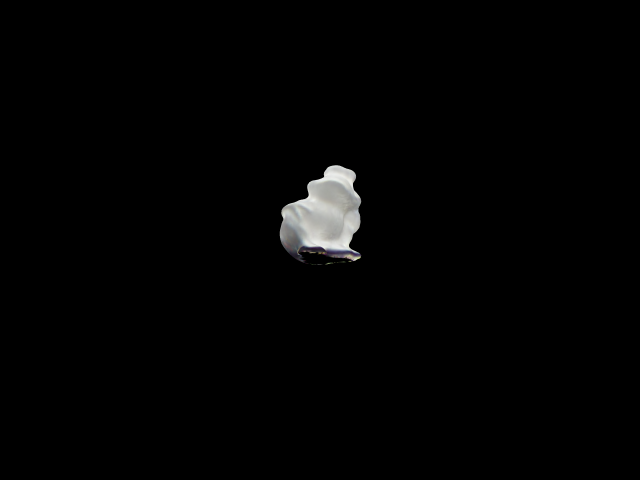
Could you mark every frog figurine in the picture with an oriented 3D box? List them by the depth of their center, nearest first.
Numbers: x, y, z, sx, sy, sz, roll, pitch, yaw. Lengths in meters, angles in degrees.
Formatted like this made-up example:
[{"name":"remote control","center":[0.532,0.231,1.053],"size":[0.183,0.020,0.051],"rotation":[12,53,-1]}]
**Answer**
[{"name":"frog figurine","center":[0.003,-0.043,0.850],"size":[0.137,0.162,0.121],"rotation":[5,-18,-15]}]
